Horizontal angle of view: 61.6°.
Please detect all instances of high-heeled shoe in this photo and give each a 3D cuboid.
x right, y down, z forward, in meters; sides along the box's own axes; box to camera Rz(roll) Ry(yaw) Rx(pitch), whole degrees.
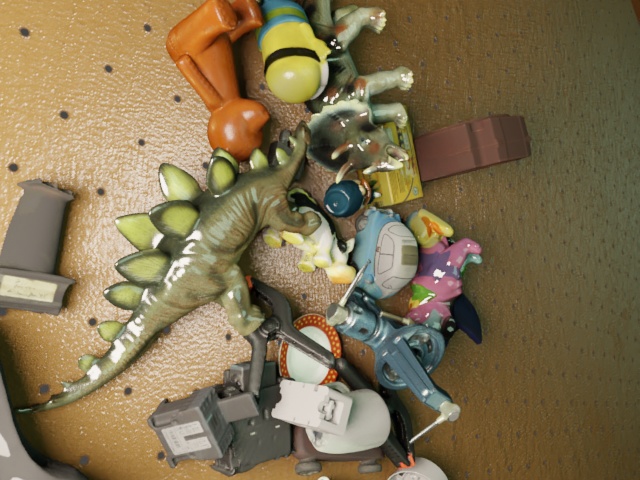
[{"bbox_3d":[-0.272,0.172,0.515,0.248,0.086,0.145,33,75,-23],"label":"high-heeled shoe"}]

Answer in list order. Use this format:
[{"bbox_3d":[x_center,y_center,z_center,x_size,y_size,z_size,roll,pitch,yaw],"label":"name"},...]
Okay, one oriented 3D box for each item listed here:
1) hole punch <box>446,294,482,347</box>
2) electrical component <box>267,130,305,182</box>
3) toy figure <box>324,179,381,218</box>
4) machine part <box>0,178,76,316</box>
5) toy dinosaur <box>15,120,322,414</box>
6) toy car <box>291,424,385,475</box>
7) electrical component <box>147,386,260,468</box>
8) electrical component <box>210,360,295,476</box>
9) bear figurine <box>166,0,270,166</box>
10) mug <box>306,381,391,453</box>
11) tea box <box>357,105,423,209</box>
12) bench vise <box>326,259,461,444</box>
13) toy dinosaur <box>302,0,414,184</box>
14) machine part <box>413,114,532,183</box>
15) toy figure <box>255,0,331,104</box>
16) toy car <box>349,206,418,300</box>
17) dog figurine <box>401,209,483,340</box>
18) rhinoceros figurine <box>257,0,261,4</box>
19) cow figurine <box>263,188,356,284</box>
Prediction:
[{"bbox_3d":[0.259,0.140,1.047,0.142,0.092,0.116,37,58,-31],"label":"hole punch"},{"bbox_3d":[-0.051,-0.117,0.816,0.063,0.021,0.094,30,64,-39],"label":"electrical component"},{"bbox_3d":[0.052,-0.070,0.859,0.154,0.064,0.057,-28,120,-67],"label":"toy figure"},{"bbox_3d":[-0.295,0.007,0.558,0.084,0.039,0.139,11,80,-35],"label":"machine part"},{"bbox_3d":[-0.145,0.022,0.643,0.198,0.105,0.471,45,67,-35],"label":"toy dinosaur"},{"bbox_3d":[0.027,0.311,0.825,0.202,0.053,0.089,22,50,-42],"label":"toy car"},{"bbox_3d":[-0.133,0.217,0.634,0.048,0.119,0.074,-57,131,-68],"label":"electrical component"},{"bbox_3d":[-0.090,0.230,0.717,0.115,0.058,0.134,-1,86,-46],"label":"electrical component"},{"bbox_3d":[-0.112,-0.194,0.694,0.195,0.132,0.120,63,28,-11],"label":"bear figurine"},{"bbox_3d":[0.030,0.250,0.765,0.107,0.080,0.110,2,43,-42],"label":"mug"},{"bbox_3d":[0.116,-0.146,0.949,0.098,0.068,0.169,-14,97,-44],"label":"tea box"},{"bbox_3d":[0.117,0.166,0.793,0.129,0.241,0.223,-44,127,4],"label":"bench vise"},{"bbox_3d":[0.020,-0.261,0.827,0.192,0.131,0.405,-22,78,-15],"label":"toy dinosaur"},{"bbox_3d":[0.271,-0.169,1.009,0.201,0.202,0.087,-15,94,-44],"label":"machine part"},{"bbox_3d":[-0.048,-0.269,0.749,0.089,0.082,0.180,-18,71,-10],"label":"toy figure"},{"bbox_3d":[0.115,0.027,0.896,0.109,0.103,0.161,8,91,-43],"label":"toy car"},{"bbox_3d":[0.187,0.076,0.971,0.219,0.192,0.108,-52,162,-7],"label":"dog figurine"},{"bbox_3d":[-0.078,-0.382,0.714,0.073,0.190,0.112,30,108,-40],"label":"rhinoceros figurine"},{"bbox_3d":[-0.002,-0.002,0.823,0.167,0.068,0.098,39,54,-35],"label":"cow figurine"}]
